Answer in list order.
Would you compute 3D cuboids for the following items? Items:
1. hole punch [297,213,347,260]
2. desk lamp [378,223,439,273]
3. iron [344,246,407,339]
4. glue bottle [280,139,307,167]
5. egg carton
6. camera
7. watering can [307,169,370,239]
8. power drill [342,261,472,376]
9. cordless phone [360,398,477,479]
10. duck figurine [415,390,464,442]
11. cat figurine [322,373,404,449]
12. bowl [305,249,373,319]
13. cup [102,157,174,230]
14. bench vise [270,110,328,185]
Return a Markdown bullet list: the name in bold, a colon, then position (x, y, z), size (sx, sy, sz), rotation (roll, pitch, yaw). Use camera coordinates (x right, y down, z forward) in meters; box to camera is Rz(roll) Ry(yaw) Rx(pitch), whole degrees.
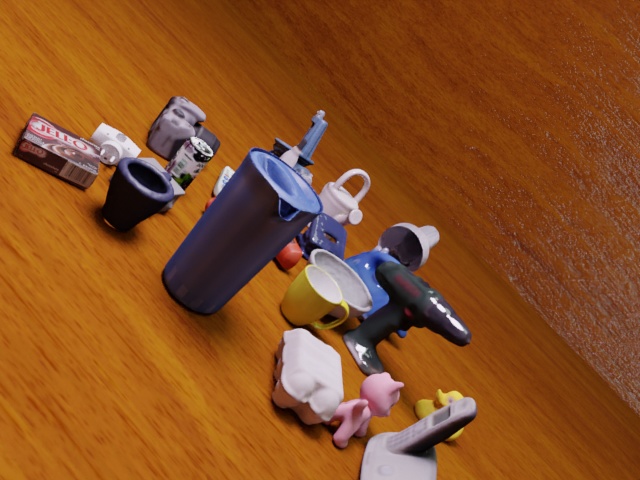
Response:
- **hole punch**: position (0.012, 0.005, 1.317), size (0.109, 0.091, 0.101), rotation (33, 22, -30)
- **desk lamp**: position (0.196, 0.046, 1.415), size (0.118, 0.213, 0.204), rotation (49, 19, 15)
- **iron**: position (0.138, 0.093, 1.310), size (0.119, 0.141, 0.257), rotation (26, 26, -42)
- **glue bottle**: position (-0.088, -0.176, 1.364), size (0.037, 0.173, 0.078), rotation (36, 20, -21)
- **egg carton**: position (-0.019, 0.205, 0.869), size (0.107, 0.069, 0.150), rotation (37, 20, -19)
- **camera**: position (-0.273, -0.222, 1.195), size (0.137, 0.100, 0.143), rotation (35, 21, -25)
- **watering can**: position (0.054, -0.095, 1.452), size (0.101, 0.194, 0.172), rotation (13, 36, -57)
- **power drill**: position (0.152, 0.162, 1.091), size (0.076, 0.208, 0.229), rotation (19, 31, -51)
- **cordless phone**: position (0.149, 0.304, 0.825), size (0.094, 0.185, 0.148), rotation (43, 19, -4)
- **duck figurine**: position (0.249, 0.335, 1.116), size (0.105, 0.086, 0.077), rotation (41, 19, -9)
- **cat figurine**: position (0.076, 0.252, 0.889), size (0.067, 0.117, 0.128), rotation (51, 20, 20)
- **bowl**: position (0.025, 0.102, 1.163), size (0.168, 0.074, 0.167), rotation (38, 20, -16)
- **cup**: position (-0.278, -0.065, 0.868), size (0.092, 0.095, 0.118), rotation (44, 19, 0)
- **bench vise**: position (-0.038, -0.219, 1.483), size (0.122, 0.219, 0.207), rotation (17, 33, -53)
